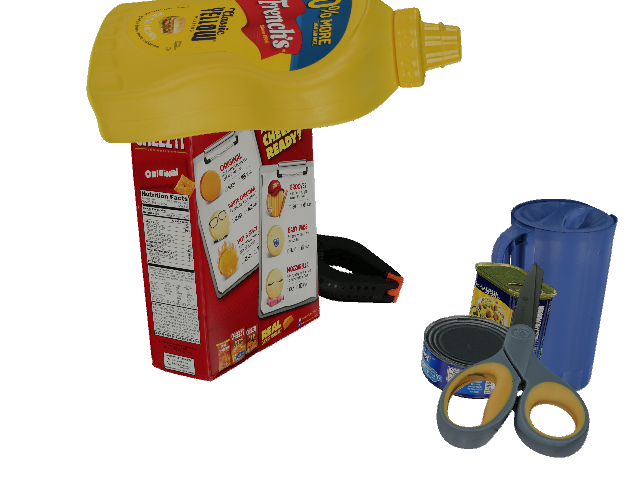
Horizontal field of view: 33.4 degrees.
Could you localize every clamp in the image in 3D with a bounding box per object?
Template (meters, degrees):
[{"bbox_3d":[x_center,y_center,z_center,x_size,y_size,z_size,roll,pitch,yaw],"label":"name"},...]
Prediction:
[{"bbox_3d":[-0.018,0.022,1.127,0.210,0.036,0.164,24,35,12],"label":"clamp"}]

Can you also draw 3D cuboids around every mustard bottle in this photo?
[{"bbox_3d":[-0.021,-0.097,0.569,0.192,0.058,0.096,-3,41,9],"label":"mustard bottle"}]

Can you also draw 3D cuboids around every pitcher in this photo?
[{"bbox_3d":[0.301,0.076,1.398,0.149,0.243,0.144,5,21,14],"label":"pitcher"}]

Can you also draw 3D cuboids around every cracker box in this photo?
[{"bbox_3d":[-0.074,-0.016,0.870,0.072,0.214,0.163,7,19,32],"label":"cracker box"}]

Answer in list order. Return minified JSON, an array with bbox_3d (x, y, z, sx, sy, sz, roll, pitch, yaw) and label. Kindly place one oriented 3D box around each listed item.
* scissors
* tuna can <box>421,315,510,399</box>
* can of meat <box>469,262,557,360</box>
[{"bbox_3d":[0.142,0.074,0.674,0.096,0.016,0.201,19,36,26],"label":"scissors"},{"bbox_3d":[0.131,0.101,0.926,0.086,0.034,0.086,3,26,-2],"label":"tuna can"},{"bbox_3d":[0.202,0.079,1.148,0.057,0.084,0.102,2,17,-23],"label":"can of meat"}]
